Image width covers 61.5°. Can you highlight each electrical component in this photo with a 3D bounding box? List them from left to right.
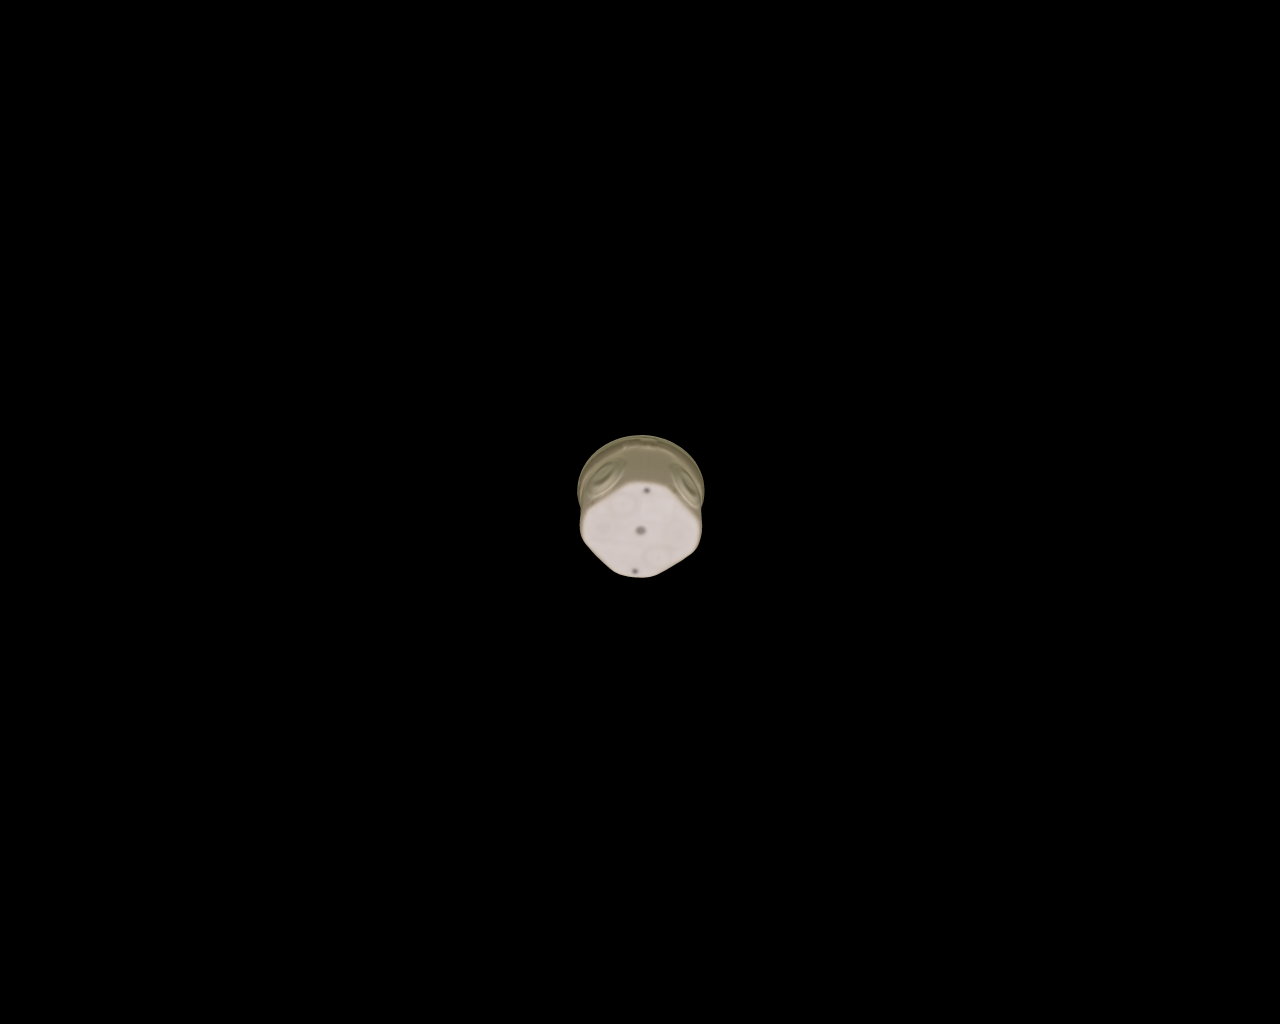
[{"bbox_3d":[0.001,-0.003,0.650,0.080,0.080,0.051,0,34,0],"label":"electrical component"}]
